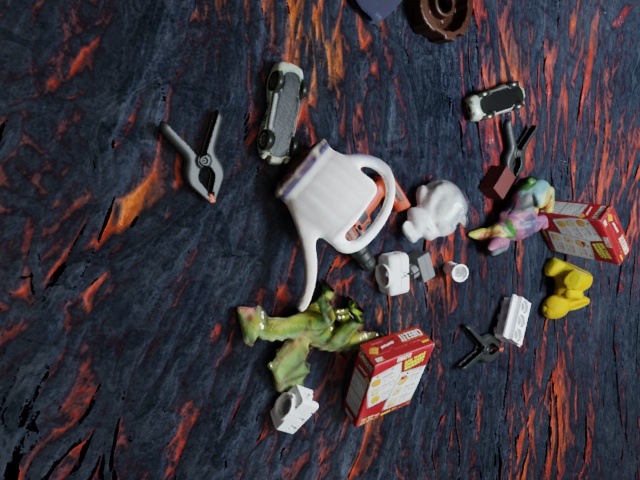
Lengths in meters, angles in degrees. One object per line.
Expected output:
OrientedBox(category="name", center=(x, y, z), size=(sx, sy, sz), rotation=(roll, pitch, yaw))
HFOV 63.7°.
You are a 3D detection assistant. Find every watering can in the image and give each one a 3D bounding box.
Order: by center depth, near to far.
OrientedBox(category="watering can", center=(0.003, -0.051, 1.022), size=(0.224, 0.103, 0.351), rotation=(40, 74, -3))

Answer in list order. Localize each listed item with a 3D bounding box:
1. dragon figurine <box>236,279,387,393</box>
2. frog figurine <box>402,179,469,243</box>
OrientedBox(category="dragon figurine", center=(-0.007, 0.230, 1.109), size=(0.405, 0.124, 0.242), rotation=(40, 94, -31))
OrientedBox(category="frog figurine", center=(0.263, -0.068, 1.212), size=(0.160, 0.120, 0.139), rotation=(-18, 73, -19))
